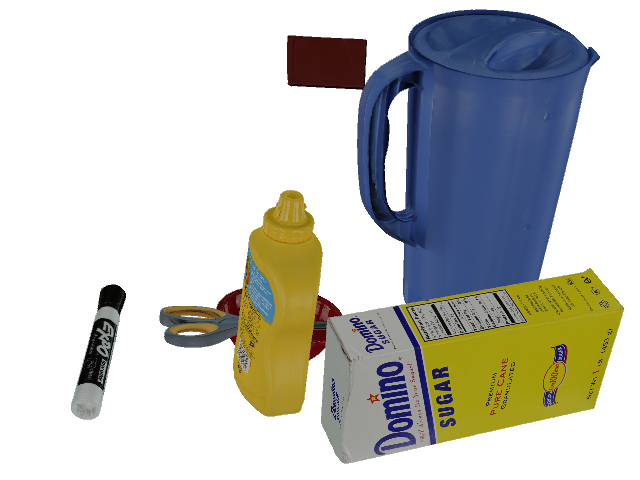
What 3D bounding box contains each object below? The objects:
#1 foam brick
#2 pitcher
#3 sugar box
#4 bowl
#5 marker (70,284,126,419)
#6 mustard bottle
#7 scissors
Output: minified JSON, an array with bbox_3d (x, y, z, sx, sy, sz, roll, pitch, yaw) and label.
[{"bbox_3d":[0.006,-0.182,1.094,0.078,0.051,0.053,2,11,-6],"label":"foam brick"},{"bbox_3d":[0.116,-0.045,0.827,0.149,0.243,0.144,14,34,18],"label":"pitcher"},{"bbox_3d":[0.090,0.077,0.653,0.176,0.093,0.048,-12,41,-16],"label":"sugar box"},{"bbox_3d":[-0.053,0.115,1.357,0.162,0.055,0.162,5,23,-2],"label":"bowl"},{"bbox_3d":[-0.149,0.071,0.725,0.020,0.020,0.121,0,37,0],"label":"marker"},{"bbox_3d":[-0.035,0.046,0.890,0.058,0.192,0.096,-3,32,-19],"label":"mustard bottle"},{"bbox_3d":[-0.072,0.093,1.094,0.202,0.016,0.096,6,18,9],"label":"scissors"}]
